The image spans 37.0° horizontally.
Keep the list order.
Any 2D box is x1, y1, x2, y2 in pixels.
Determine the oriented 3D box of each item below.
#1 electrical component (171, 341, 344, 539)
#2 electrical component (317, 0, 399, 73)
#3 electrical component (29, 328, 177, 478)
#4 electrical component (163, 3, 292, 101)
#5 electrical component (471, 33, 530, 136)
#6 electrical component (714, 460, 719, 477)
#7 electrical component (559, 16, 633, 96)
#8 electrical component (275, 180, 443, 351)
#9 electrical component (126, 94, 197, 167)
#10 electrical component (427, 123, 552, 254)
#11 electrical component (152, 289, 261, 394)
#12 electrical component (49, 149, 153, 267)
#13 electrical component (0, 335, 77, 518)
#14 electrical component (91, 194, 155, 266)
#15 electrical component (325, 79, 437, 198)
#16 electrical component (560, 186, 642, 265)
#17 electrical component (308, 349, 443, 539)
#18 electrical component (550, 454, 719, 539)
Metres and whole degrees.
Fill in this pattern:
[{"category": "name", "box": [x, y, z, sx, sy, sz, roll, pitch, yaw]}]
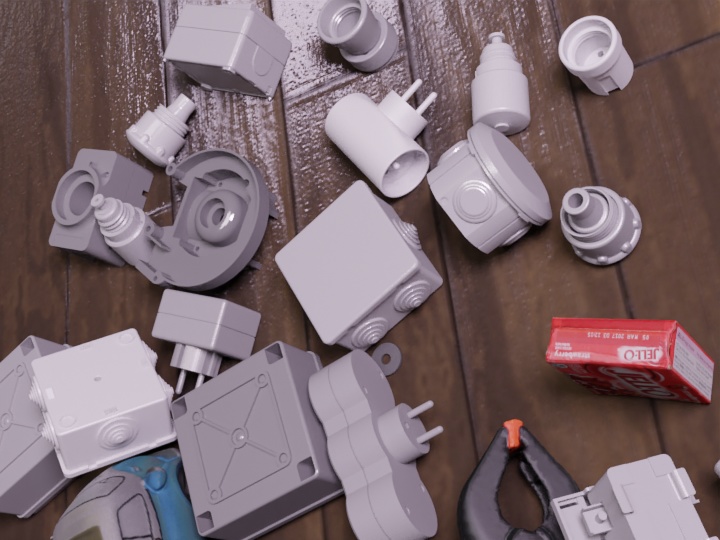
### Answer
[{"category": "electrical component", "box": [-0.070, 0.124, 0.768, 0.109, 0.056, 0.108, -31, 59, 20]}, {"category": "electrical component", "box": [-0.001, -0.184, 0.836, 0.045, 0.055, 0.045, -11, 67, 29]}, {"category": "electrical component", "box": [-0.196, 0.098, 0.817, 0.100, 0.048, 0.099, -18, 45, -19]}, {"category": "electrical component", "box": [-0.114, -0.187, 0.905, 0.096, 0.062, 0.061, 15, 81, 35]}, {"category": "electrical component", "box": [0.099, -0.132, 0.763, 0.040, 0.040, 0.078, -12, 67, 29]}, {"category": "electrical component", "box": [0.227, 0.123, 0.588, 0.045, 0.045, 0.055, -33, 59, 19]}, {"category": "electrical component", "box": [0.161, -0.143, 0.725, 0.040, 0.046, 0.040, -11, 67, 29]}, {"category": "electrical component", "box": [0.000, 0.000, 0.773, 0.100, 0.048, 0.099, -41, 56, 13]}, {"category": "electrical component", "box": [-0.167, -0.123, 0.927, 0.062, 0.048, 0.048, -50, 54, -2]}, {"category": "electrical component", "box": [0.087, -0.054, 0.720, 0.051, 0.080, 0.080, -38, 57, 22]}, {"category": "electrical component", "box": [-0.124, 0.061, 0.832, 0.066, 0.047, 0.076, 9, 79, 34]}, {"category": "electrical component", "box": [-0.227, -0.055, 0.932, 0.050, 0.056, 0.089, 9, 78, 34]}, {"category": "electrical component", "box": [-0.274, 0.130, 0.895, 0.109, 0.056, 0.108, -41, 56, 14]}, {"category": "electrical component", "box": [-0.196, -0.036, 0.896, 0.040, 0.078, 0.040, -14, 53, 19]}, {"category": "electrical component", "box": [0.024, -0.106, 0.799, 0.079, 0.044, 0.077, -47, 55, 8]}, {"category": "electrical component", "box": [0.148, -0.033, 0.683, 0.048, 0.062, 0.048, -12, 67, 29]}, {"category": "electrical component", "box": [0.021, 0.113, 0.716, 0.074, 0.052, 0.138, -31, 59, 19]}, {"category": "electrical component", "box": [0.167, 0.169, 0.590, 0.079, 0.063, 0.121, -11, 60, -16]}]
